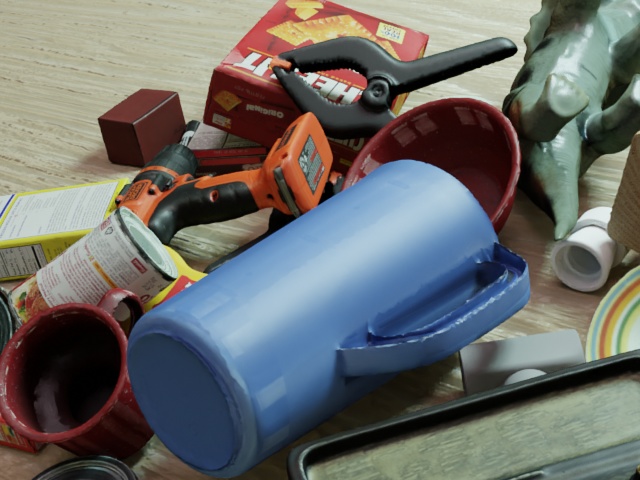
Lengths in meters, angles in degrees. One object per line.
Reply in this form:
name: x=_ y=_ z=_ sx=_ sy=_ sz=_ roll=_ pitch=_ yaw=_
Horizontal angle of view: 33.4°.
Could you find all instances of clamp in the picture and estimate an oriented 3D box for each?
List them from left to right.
clamp: x=-0.006 y=0.001 z=0.882 sx=0.120 sy=0.039 sz=0.171 roll=18 pitch=45 yaw=24
clamp: x=0.054 y=-0.114 z=0.931 sx=0.210 sy=0.036 sz=0.164 roll=12 pitch=80 yaw=10

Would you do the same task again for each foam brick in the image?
foam brick: x=-0.184 y=-0.118 z=1.112 sx=0.051 sy=0.053 sz=0.078 roll=10 pitch=36 yaw=30

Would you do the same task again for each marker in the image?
marker: x=-0.136 y=-0.089 z=1.083 sx=0.020 sy=0.020 sz=0.121 roll=-6 pitch=32 yaw=8

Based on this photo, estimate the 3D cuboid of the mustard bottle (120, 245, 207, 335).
mustard bottle: x=-0.098 y=0.065 z=0.787 sx=0.192 sy=0.058 sz=0.096 roll=23 pitch=54 yaw=41

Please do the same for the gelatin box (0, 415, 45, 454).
gelatin box: x=-0.212 y=0.110 z=0.779 sx=0.073 sy=0.030 sz=0.089 roll=7 pitch=37 yaw=27

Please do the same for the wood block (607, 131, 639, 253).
wood block: x=0.313 y=-0.058 z=0.789 sx=0.090 sy=0.091 sz=0.205 roll=33 pitch=45 yaw=32

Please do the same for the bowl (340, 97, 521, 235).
bowl: x=0.095 y=-0.032 z=0.848 sx=0.162 sy=0.055 sz=0.162 roll=-20 pitch=51 yaw=27

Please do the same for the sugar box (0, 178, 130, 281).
sugar box: x=-0.260 y=-0.006 z=0.966 sx=0.176 sy=0.048 sz=0.093 roll=-9 pitch=32 yaw=10

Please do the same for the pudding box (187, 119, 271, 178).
pudding box: x=-0.076 y=-0.104 z=1.070 sx=0.090 sy=0.039 sz=0.113 roll=-1 pitch=35 yaw=13

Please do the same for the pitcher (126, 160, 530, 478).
pitcher: x=0.008 y=0.048 z=0.675 sx=0.242 sy=0.149 sz=0.145 roll=-30 pitch=75 yaw=-42

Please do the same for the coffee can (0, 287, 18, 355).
coffee can: x=-0.316 y=0.064 z=0.817 sx=0.141 sy=0.103 sz=0.102 roll=13 pitch=39 yaw=33

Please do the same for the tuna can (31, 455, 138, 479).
tuna can: x=-0.148 y=0.173 z=0.654 sx=0.086 sy=0.034 sz=0.086 roll=-8 pitch=33 yaw=5

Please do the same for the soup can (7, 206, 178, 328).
soup can: x=-0.161 y=0.032 z=0.760 sx=0.102 sy=0.068 sz=0.068 roll=-38 pitch=33 yaw=4

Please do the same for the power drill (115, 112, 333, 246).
power drill: x=-0.086 y=-0.051 z=0.927 sx=0.188 sy=0.057 sz=0.184 roll=-17 pitch=28 yaw=21

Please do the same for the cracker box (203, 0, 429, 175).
cracker box: x=0.003 y=-0.163 z=1.060 sx=0.164 sy=0.072 sz=0.213 roll=20 pitch=37 yaw=8

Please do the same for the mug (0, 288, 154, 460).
mug: x=-0.149 y=0.088 z=0.709 sx=0.093 sy=0.081 sz=0.117 roll=12 pitch=69 yaw=22
